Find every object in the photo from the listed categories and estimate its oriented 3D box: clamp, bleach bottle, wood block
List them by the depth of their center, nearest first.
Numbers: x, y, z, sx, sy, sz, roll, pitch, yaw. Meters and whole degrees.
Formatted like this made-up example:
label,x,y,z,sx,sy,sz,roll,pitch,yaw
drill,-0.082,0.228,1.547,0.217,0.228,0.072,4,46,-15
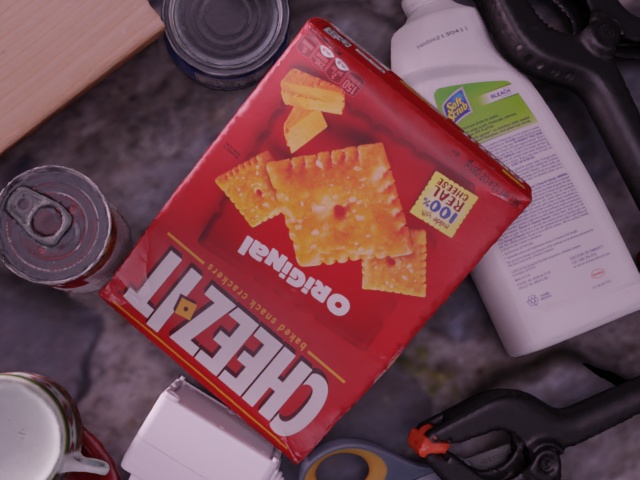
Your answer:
label,x,y,z,sx,sy,sz,roll,pitch,yaw
wood block,-0.205,-0.102,0.656,0.206,0.090,0.091,-39,102,-6
clamp,0.143,0.127,0.667,0.171,0.039,0.120,19,83,-16
bleach bottle,0.119,-0.057,0.689,0.102,0.068,0.251,-21,83,-8
clamp,0.184,-0.129,0.689,0.210,0.036,0.164,42,62,0

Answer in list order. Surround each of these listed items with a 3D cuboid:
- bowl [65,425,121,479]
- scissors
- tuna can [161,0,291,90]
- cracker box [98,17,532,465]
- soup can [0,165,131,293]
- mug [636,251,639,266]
label,x,y,z,sx,sy,sz,roll,pitch,yaw
bowl,-0.194,0.174,0.652,0.162,0.055,0.162,0,84,-3
scissors,0.071,0.137,0.676,0.201,0.016,0.096,-32,109,-5
tuna can,-0.062,-0.144,0.703,0.086,0.034,0.086,0,84,-3
cracker box,-0.004,0.001,0.639,0.164,0.072,0.214,40,104,2
soup can,-0.154,-0.003,0.649,0.068,0.102,0.068,0,84,-3
mug,0.265,0.015,0.673,0.117,0.093,0.081,-33,81,3
